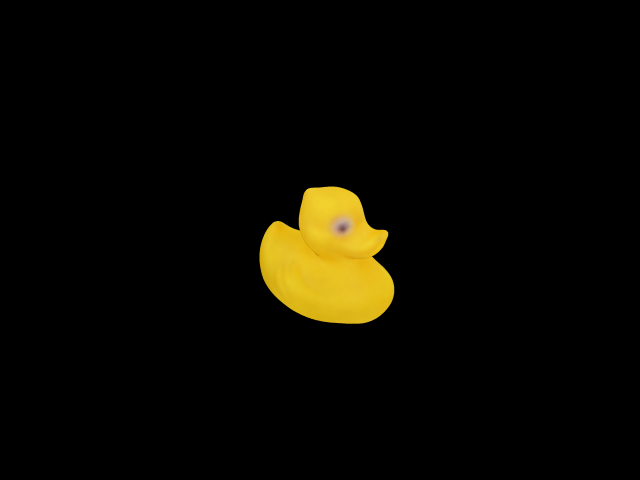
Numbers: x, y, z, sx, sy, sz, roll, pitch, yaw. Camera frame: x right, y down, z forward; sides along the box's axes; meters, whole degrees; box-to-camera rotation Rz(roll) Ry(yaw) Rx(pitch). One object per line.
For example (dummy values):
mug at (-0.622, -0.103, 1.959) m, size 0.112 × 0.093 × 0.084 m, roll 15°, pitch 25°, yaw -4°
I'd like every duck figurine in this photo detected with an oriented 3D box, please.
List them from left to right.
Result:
duck figurine at (0.004, 0.001, 0.400) m, size 0.104 × 0.086 × 0.078 m, roll 21°, pitch 41°, yaw 26°
